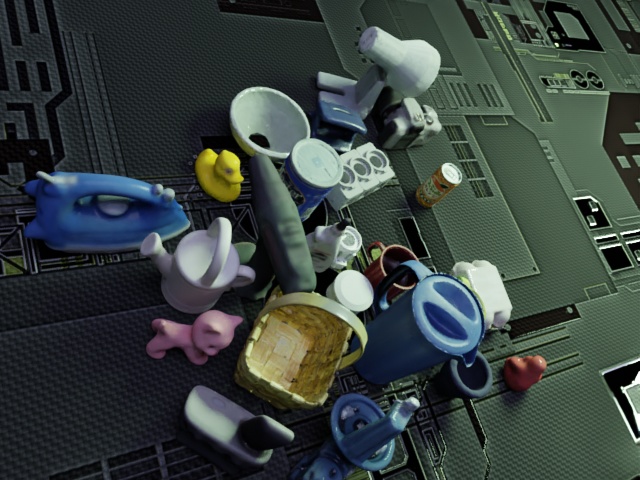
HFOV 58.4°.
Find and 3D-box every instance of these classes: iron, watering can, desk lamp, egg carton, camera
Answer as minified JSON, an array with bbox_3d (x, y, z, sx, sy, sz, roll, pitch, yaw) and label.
[{"bbox_3d":[-0.316,-0.059,0.893,0.259,0.141,0.118,1,63,-28],"label":"iron"},{"bbox_3d":[-0.183,0.036,0.879,0.173,0.193,0.101,-6,67,-31],"label":"watering can"},{"bbox_3d":[0.126,-0.364,1.255,0.204,0.213,0.118,7,60,-25],"label":"desk lamp"},{"bbox_3d":[0.332,0.115,1.191,0.107,0.069,0.150,-5,66,-30],"label":"egg carton"},{"bbox_3d":[0.196,-0.294,1.325,0.143,0.100,0.136,-12,70,-33],"label":"camera"}]

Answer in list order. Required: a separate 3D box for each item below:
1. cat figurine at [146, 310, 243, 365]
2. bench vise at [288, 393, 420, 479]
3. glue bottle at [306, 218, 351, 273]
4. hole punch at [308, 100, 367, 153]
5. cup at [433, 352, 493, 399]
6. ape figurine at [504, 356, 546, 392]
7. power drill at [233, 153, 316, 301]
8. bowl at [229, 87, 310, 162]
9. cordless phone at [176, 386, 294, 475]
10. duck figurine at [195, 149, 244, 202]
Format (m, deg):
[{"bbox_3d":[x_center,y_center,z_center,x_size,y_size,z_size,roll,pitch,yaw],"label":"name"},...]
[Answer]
[{"bbox_3d":[-0.187,0.140,0.867,0.128,0.117,0.067,12,59,-22],"label":"cat figurine"},{"bbox_3d":[0.060,0.311,0.840,0.122,0.219,0.207,32,53,-9],"label":"bench vise"},{"bbox_3d":[0.009,0.004,1.013,0.078,0.173,0.037,14,58,-21],"label":"glue bottle"},{"bbox_3d":[0.038,-0.255,1.224,0.109,0.091,0.101,13,58,-21],"label":"hole punch"},{"bbox_3d":[0.254,0.243,1.061,0.092,0.094,0.118,14,58,-21],"label":"cup"},{"bbox_3d":[0.414,0.258,1.141,0.078,0.092,0.076,41,52,-2],"label":"ape figurine"},{"bbox_3d":[-0.091,0.004,0.937,0.076,0.208,0.229,-17,73,-34],"label":"power drill"},{"bbox_3d":[-0.108,-0.215,1.134,0.168,0.074,0.167,13,58,-22],"label":"bowl"},{"bbox_3d":[-0.115,0.253,0.800,0.148,0.184,0.094,32,53,-9],"label":"cordless phone"},{"bbox_3d":[-0.177,-0.130,1.042,0.078,0.086,0.104,-33,82,-37],"label":"duck figurine"}]
